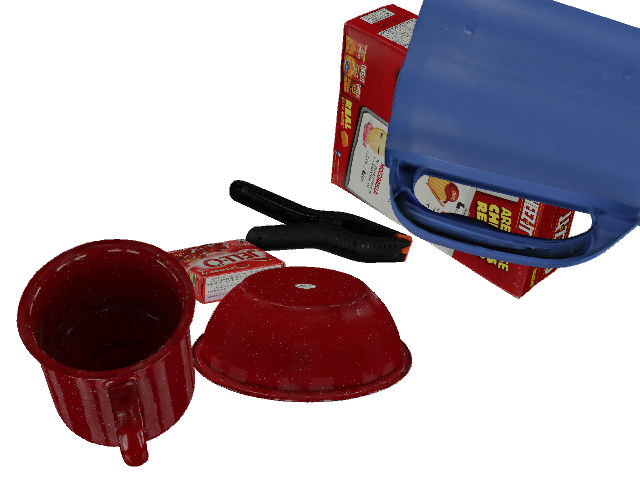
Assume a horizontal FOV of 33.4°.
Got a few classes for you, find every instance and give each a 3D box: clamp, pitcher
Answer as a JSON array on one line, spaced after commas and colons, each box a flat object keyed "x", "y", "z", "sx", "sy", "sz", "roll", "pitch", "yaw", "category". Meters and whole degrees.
[{"x": 0.001, "y": -0.008, "z": 1.166, "sx": 0.210, "sy": 0.036, "sz": 0.164, "roll": 15, "pitch": 20, "yaw": -9, "category": "clamp"}, {"x": 0.164, "y": -0.067, "z": 0.664, "sx": 0.243, "sy": 0.149, "sz": 0.144, "roll": 17, "pitch": 32, "yaw": 9, "category": "pitcher"}]

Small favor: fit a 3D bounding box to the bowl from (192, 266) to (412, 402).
[{"x": -0.012, "y": 0.058, "z": 0.769, "sx": 0.162, "sy": 0.055, "sz": 0.162, "roll": 2, "pitch": 16, "yaw": -1, "category": "bowl"}]

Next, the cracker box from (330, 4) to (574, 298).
[{"x": 0.111, "y": -0.078, "z": 0.878, "sx": 0.214, "sy": 0.164, "sz": 0.072, "roll": 33, "pitch": 46, "yaw": 31, "category": "cracker box"}]

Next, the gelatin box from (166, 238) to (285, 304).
[{"x": -0.088, "y": 0.027, "z": 0.983, "sx": 0.089, "sy": 0.030, "sz": 0.073, "roll": -10, "pitch": 23, "yaw": -33, "category": "gelatin box"}]

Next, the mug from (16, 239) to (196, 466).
[{"x": -0.109, "y": 0.069, "z": 0.581, "sx": 0.093, "sy": 0.117, "sz": 0.081, "roll": -13, "pitch": -40, "yaw": -12, "category": "mug"}]
